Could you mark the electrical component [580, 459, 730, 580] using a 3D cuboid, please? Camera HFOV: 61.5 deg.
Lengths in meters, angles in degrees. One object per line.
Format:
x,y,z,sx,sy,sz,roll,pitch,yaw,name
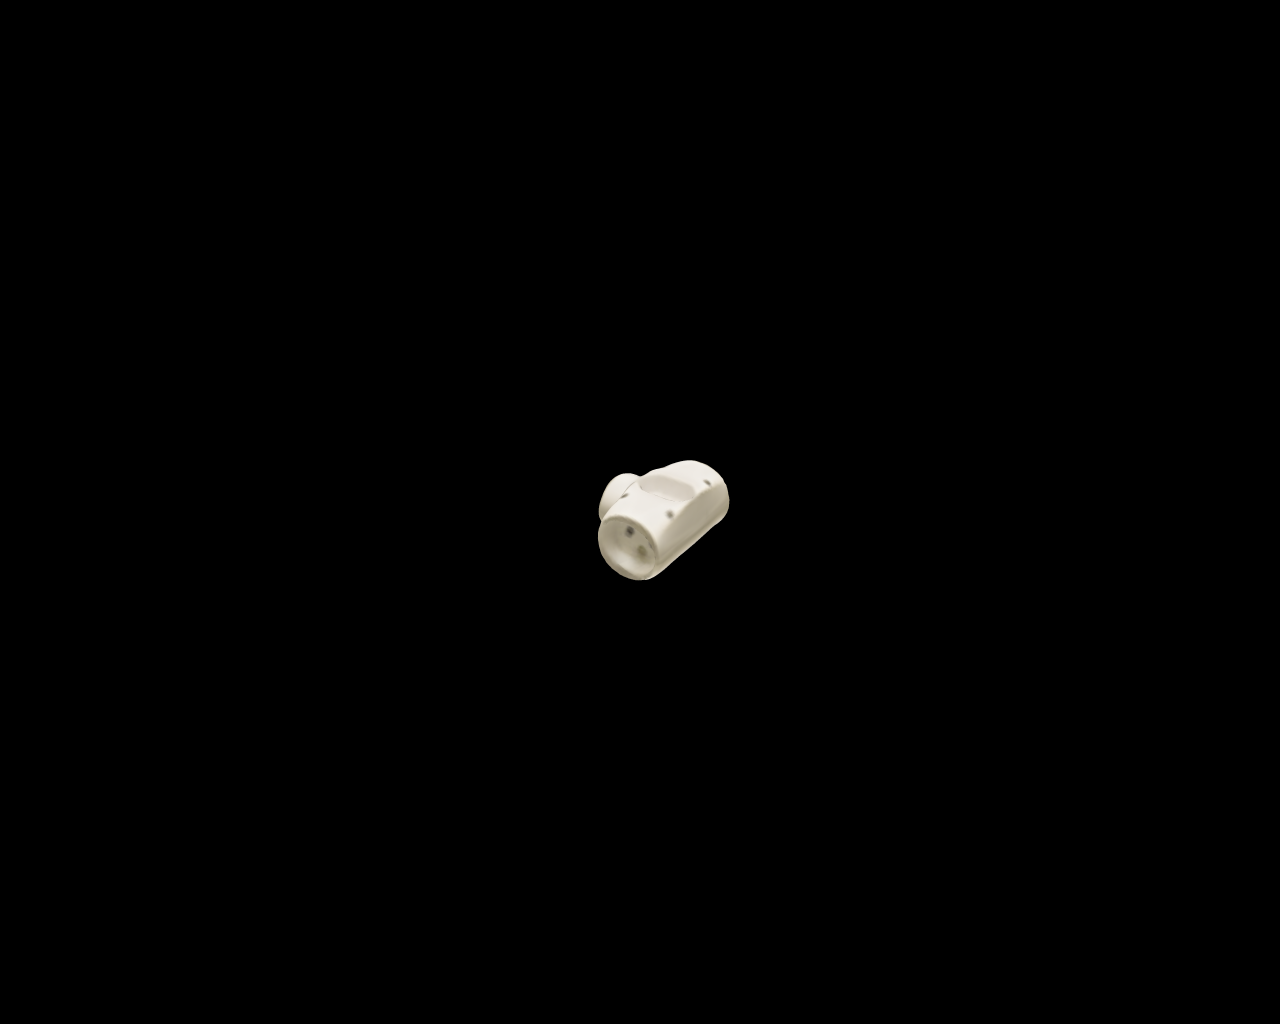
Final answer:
0.001,-0.003,0.650,0.079,0.043,0.077,22,40,30,electrical component
